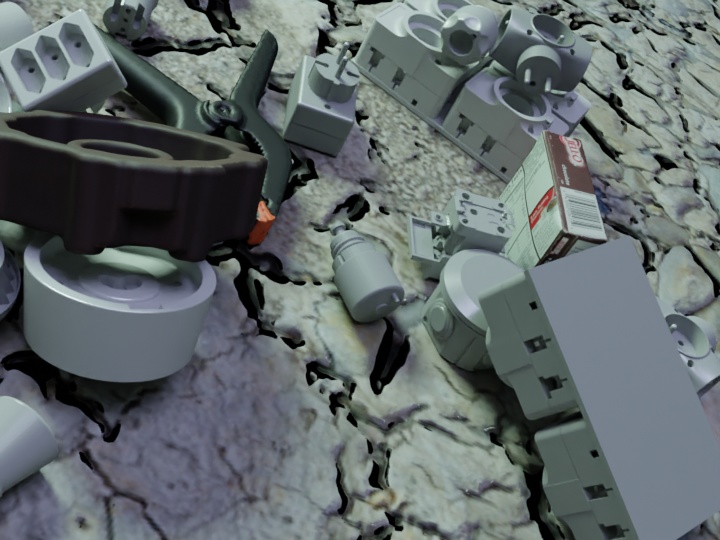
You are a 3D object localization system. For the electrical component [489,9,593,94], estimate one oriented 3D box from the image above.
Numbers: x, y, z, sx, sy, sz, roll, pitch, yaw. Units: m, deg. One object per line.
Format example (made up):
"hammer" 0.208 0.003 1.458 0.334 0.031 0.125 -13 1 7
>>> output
"electrical component" 0.151 -0.174 0.901 0.077 0.044 0.079 23 43 -9

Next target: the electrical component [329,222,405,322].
"electrical component" 0.000 0.000 0.747 0.040 0.040 0.078 -7 54 -34

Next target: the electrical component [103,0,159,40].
"electrical component" -0.180 -0.209 0.845 0.040 0.040 0.046 17 50 -15

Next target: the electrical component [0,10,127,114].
"electrical component" -0.196 -0.127 0.733 0.066 0.076 0.047 -30 74 -4

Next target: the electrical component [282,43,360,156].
"electrical component" -0.024 -0.142 0.841 0.047 0.076 0.065 17 44 -14

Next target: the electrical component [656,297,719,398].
"electrical component" 0.248 0.058 0.827 0.079 0.044 0.077 -18 61 -40

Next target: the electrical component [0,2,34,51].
"electrical component" -0.265 -0.160 0.750 0.040 0.040 0.078 43 44 14

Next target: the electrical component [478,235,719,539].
"electrical component" 0.159 0.083 0.704 0.105 0.060 0.186 -16 82 -39

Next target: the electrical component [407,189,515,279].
"electrical component" 0.079 -0.023 0.795 0.081 0.063 0.042 14 46 -18

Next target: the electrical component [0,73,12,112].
"electrical component" -0.275 -0.105 0.680 0.099 0.064 0.099 32 41 -33

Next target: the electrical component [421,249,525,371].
"electrical component" 0.087 0.029 0.760 0.080 0.051 0.080 16 44 -16

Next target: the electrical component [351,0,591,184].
"electrical component" 0.101 -0.167 0.946 0.186 0.060 0.105 38 43 8

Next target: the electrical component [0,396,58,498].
"electrical component" -0.192 0.101 0.546 0.044 0.044 0.065 37 47 6

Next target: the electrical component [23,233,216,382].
"electrical component" -0.142 0.024 0.623 0.108 0.060 0.108 13 24 -6

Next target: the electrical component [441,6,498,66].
"electrical component" 0.095 -0.199 0.894 0.043 0.043 0.062 35 41 5
